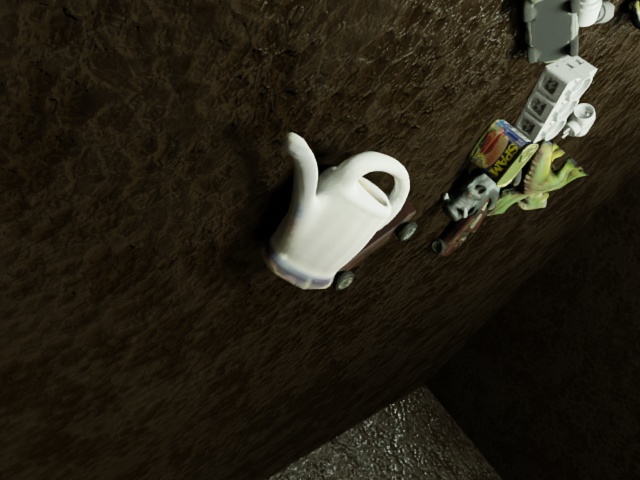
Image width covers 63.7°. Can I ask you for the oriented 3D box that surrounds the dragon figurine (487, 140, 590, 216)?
[{"bbox_3d":[0.495,-0.129,1.237,0.239,0.124,0.410,-44,152,27],"label":"dragon figurine"}]

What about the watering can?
[{"bbox_3d":[0.002,-0.035,0.689,0.222,0.105,0.347,-50,154,19],"label":"watering can"}]
